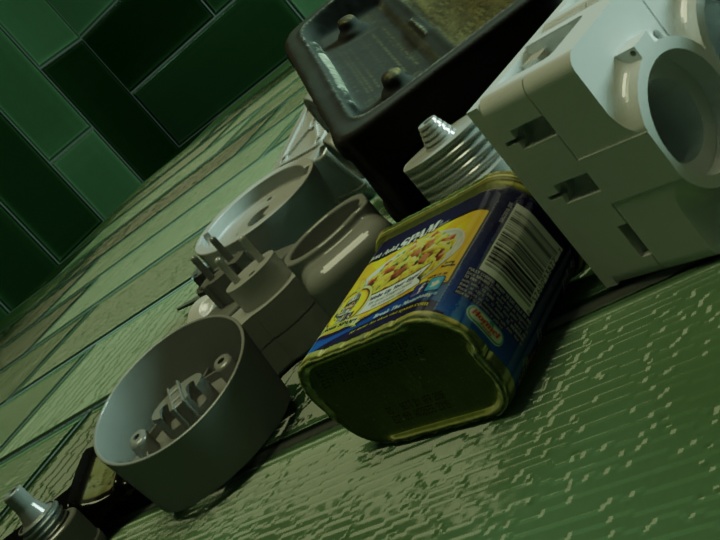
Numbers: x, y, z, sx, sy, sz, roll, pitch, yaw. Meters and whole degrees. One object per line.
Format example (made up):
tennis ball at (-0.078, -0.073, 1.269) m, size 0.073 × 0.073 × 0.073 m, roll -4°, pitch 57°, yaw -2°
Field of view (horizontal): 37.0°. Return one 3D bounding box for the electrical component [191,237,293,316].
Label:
electrical component at (-0.077, 0.013, 0.698) m, size 0.083 × 0.075 × 0.047 m, roll -49°, pitch 16°, yaw -28°

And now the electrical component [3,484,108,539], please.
electrical component at (-0.163, 0.139, 0.571) m, size 0.035 × 0.061 × 0.035 m, roll -38°, pitch 14°, yaw 11°

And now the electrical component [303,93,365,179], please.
electrical component at (0.008, -0.099, 0.760) m, size 0.060 × 0.108 × 0.108 m, roll -48°, pitch 14°, yaw -3°

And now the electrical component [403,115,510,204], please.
electrical component at (0.055, -0.035, 0.482) m, size 0.043 × 0.081 × 0.043 m, roll -38°, pitch 14°, yaw 11°

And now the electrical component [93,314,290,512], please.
electrical component at (-0.087, 0.074, 0.560) m, size 0.099 × 0.064 × 0.099 m, roll -38°, pitch 14°, yaw 12°

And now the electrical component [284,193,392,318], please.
electrical component at (0.000, 0.000, 0.565) m, size 0.054 × 0.059 × 0.095 m, roll -41°, pitch 14°, yaw 0°

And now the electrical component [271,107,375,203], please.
electrical component at (-0.016, -0.107, 0.887) m, size 0.109 × 0.056 × 0.108 m, roll -19°, pitch 42°, yaw 58°

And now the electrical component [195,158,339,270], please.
electrical component at (-0.060, -0.025, 0.790) m, size 0.108 × 0.060 × 0.108 m, roll -33°, pitch 20°, yaw 14°

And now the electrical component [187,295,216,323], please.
electrical component at (-0.101, 0.037, 0.754) m, size 0.043 × 0.043 × 0.062 m, roll -48°, pitch 14°, yaw -25°

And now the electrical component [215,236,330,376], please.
electrical component at (-0.053, 0.014, 0.636) m, size 0.138 × 0.073 × 0.052 m, roll -42°, pitch 14°, yaw -5°

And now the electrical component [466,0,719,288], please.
electrical component at (0.124, -0.080, 0.415) m, size 0.150 × 0.089 × 0.062 m, roll -50°, pitch 16°, yaw -32°
